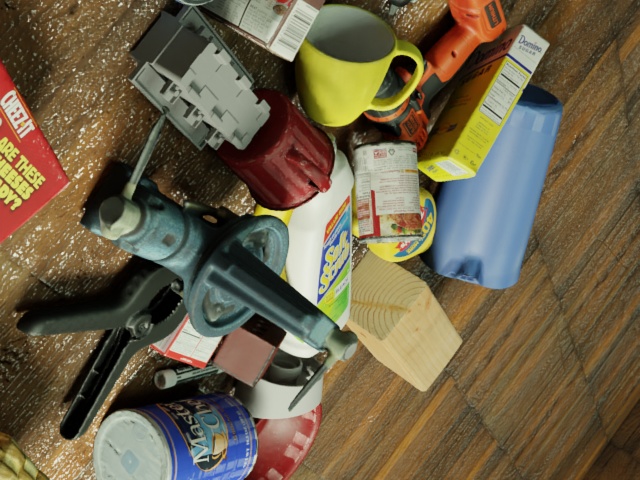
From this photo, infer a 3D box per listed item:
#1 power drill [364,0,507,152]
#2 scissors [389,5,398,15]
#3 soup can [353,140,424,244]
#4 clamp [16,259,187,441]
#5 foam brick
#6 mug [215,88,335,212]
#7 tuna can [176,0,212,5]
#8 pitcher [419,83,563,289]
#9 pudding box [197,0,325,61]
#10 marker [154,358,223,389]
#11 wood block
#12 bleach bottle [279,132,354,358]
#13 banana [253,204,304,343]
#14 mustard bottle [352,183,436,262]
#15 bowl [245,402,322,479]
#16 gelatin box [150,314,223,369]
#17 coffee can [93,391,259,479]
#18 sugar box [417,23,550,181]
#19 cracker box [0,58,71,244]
[{"bbox_3d":[0.111,-0.196,1.119,0.187,0.057,0.184,-51,153,-4],"label":"power drill"},{"bbox_3d":[0.119,-0.322,1.049,0.096,0.016,0.202,-23,137,-43],"label":"scissors"},{"bbox_3d":[0.071,-0.049,1.118,0.068,0.069,0.102,2,83,-55],"label":"soup can"},{"bbox_3d":[-0.179,0.069,0.971,0.209,0.036,0.164,-44,147,-24],"label":"clamp"},{"bbox_3d":[-0.073,0.113,1.120,0.051,0.053,0.078,-61,178,10],"label":"foam brick"},{"bbox_3d":[-0.036,-0.079,0.963,0.093,0.117,0.081,-50,144,-3],"label":"mug"},{"bbox_3d":[-0.097,-0.224,0.815,0.086,0.034,0.086,-35,144,-32],"label":"tuna can"},{"bbox_3d":[0.215,-0.075,1.328,0.144,0.149,0.243,-5,120,-35],"label":"pitcher"},{"bbox_3d":[-0.036,-0.214,0.857,0.039,0.090,0.113,19,103,-57],"label":"pudding box"},{"bbox_3d":[-0.126,0.137,1.130,0.120,0.020,0.020,-8,125,-52],"label":"marker"},{"bbox_3d":[0.101,0.107,1.355,0.090,0.091,0.206,-52,150,-8],"label":"wood block"},{"bbox_3d":[-0.007,0.001,1.127,0.102,0.068,0.251,-41,146,-40],"label":"bleach bottle"},{"bbox_3d":[-0.042,0.009,1.082,0.037,0.070,0.198,-49,143,-55],"label":"banana"},{"bbox_3d":[0.090,-0.025,1.247,0.096,0.058,0.191,-57,150,-3],"label":"mustard bottle"},{"bbox_3d":[-0.071,0.235,1.265,0.161,0.055,0.162,-35,144,-32],"label":"bowl"},{"bbox_3d":[-0.122,0.079,1.069,0.089,0.030,0.073,-59,149,-1],"label":"gelatin box"},{"bbox_3d":[-0.146,0.215,1.092,0.140,0.103,0.103,-1,119,-55],"label":"coffee can"},{"bbox_3d":[0.176,-0.150,1.179,0.048,0.093,0.176,31,79,-18],"label":"sugar box"},{"bbox_3d":[-0.287,-0.032,0.689,0.213,0.072,0.164,-46,149,-20],"label":"cracker box"}]
